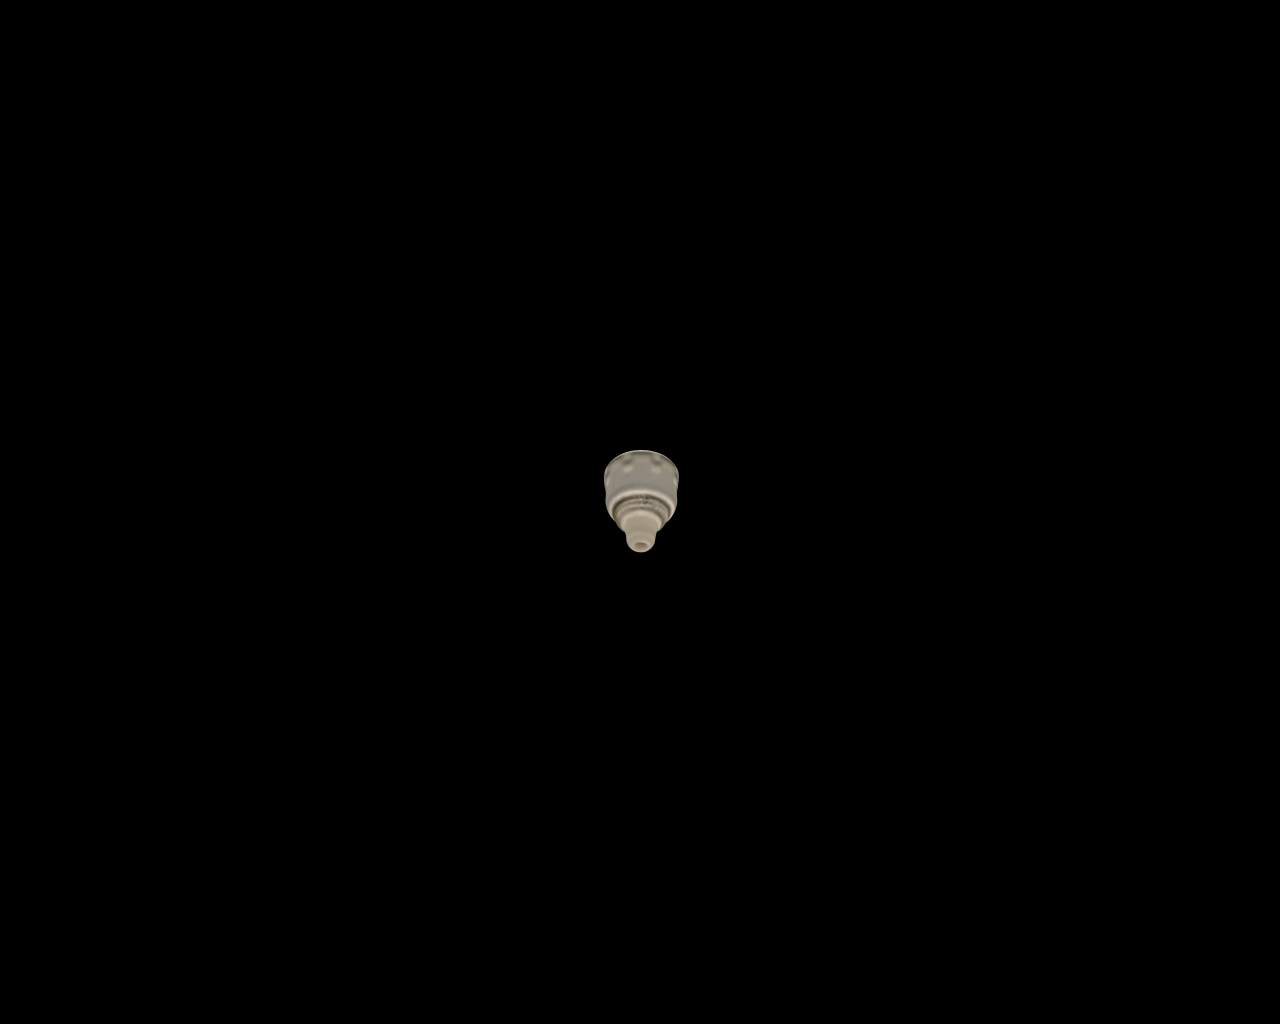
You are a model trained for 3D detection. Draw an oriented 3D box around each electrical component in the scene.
[{"bbox_3d":[0.001,-0.003,0.650,0.048,0.062,0.048,0,-39,0],"label":"electrical component"}]
